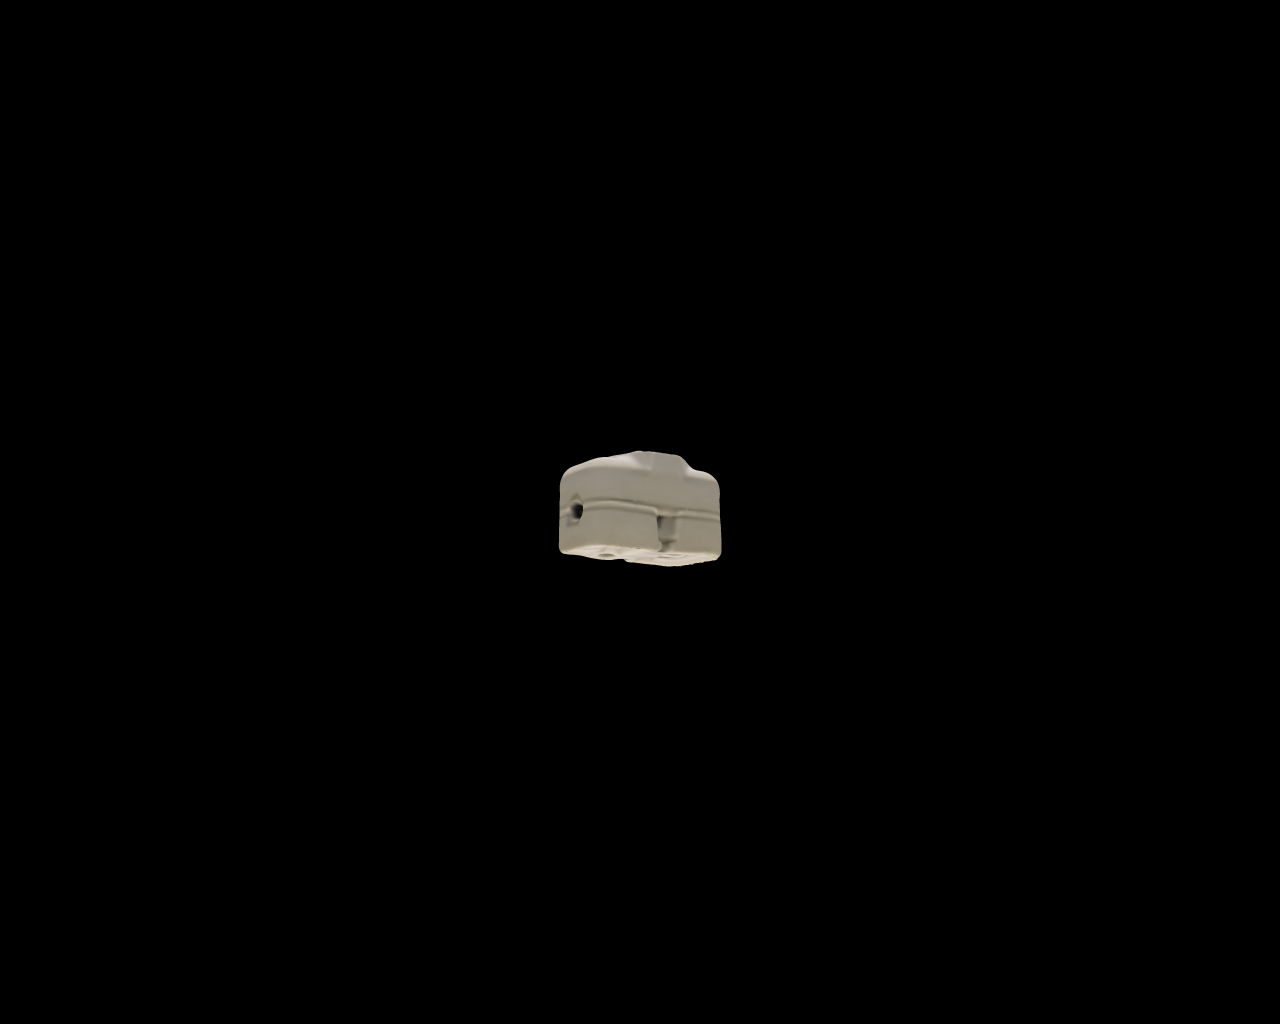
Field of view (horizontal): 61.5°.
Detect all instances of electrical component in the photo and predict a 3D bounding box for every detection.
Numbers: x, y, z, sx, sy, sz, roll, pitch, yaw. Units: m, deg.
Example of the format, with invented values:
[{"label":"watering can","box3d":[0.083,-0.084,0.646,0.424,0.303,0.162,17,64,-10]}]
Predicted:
[{"label":"electrical component","box3d":[0.001,-0.003,0.650,0.095,0.059,0.053,8,-14,-35]}]
